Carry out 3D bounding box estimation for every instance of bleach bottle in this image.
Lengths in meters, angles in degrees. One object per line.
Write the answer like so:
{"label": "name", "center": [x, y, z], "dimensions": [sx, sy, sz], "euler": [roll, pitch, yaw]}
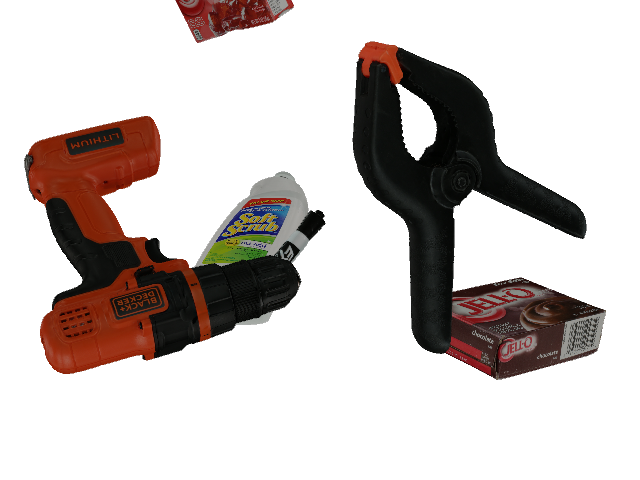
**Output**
{"label": "bleach bottle", "center": [-0.076, -0.005, 1.227], "dimensions": [0.102, 0.068, 0.250], "euler": [3, 35, 10]}

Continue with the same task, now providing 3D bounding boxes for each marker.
{"label": "marker", "center": [-0.036, 0.020, 0.970], "dimensions": [0.020, 0.121, 0.020], "euler": [36, -15, 11]}

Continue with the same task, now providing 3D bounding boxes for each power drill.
{"label": "power drill", "center": [-0.127, -0.004, 0.777], "dimensions": [0.184, 0.188, 0.057], "euler": [-15, -34, -18]}

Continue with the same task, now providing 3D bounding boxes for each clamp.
{"label": "clamp", "center": [0.062, -0.024, 0.570], "dimensions": [0.171, 0.120, 0.039], "euler": [48, -15, -23]}

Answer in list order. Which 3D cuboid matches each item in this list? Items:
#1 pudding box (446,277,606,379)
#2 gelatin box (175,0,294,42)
{"label": "pudding box", "center": [0.142, 0.063, 0.802], "dimensions": [0.113, 0.039, 0.090], "euler": [-7, 20, -35]}
{"label": "gelatin box", "center": [-0.072, -0.189, 0.777], "dimensions": [0.089, 0.073, 0.030], "euler": [-3, 31, 44]}
